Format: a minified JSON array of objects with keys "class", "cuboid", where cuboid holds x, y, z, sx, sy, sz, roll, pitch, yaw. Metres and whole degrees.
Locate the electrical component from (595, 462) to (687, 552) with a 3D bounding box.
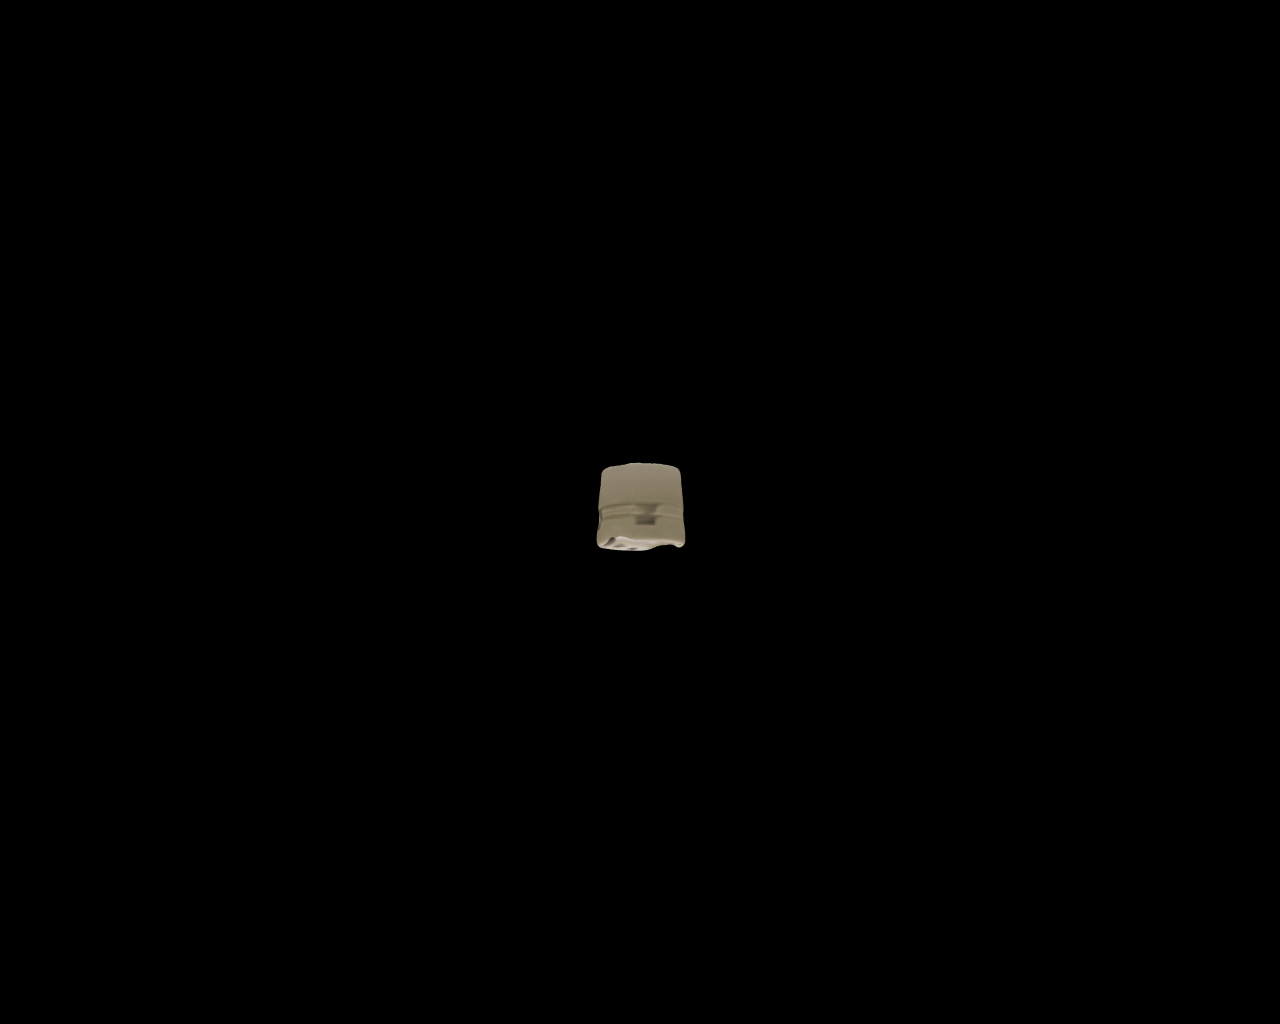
[{"class":"electrical component","cuboid":[0.001,-0.003,0.650,0.055,0.047,0.055,0,-10,0]}]
